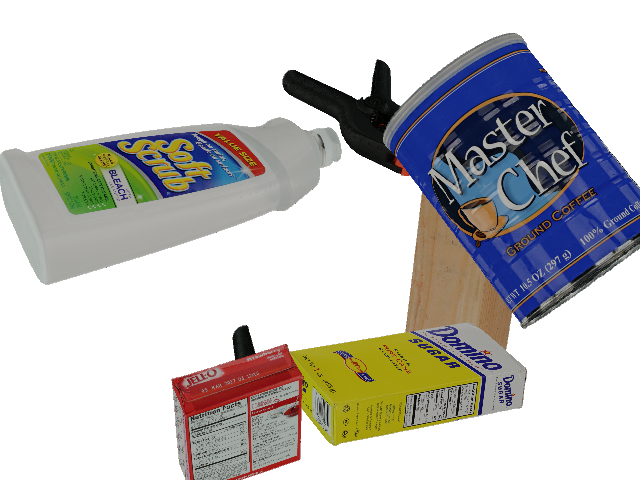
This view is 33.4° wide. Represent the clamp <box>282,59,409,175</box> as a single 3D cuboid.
[{"bbox_3d":[0.037,-0.124,1.044,0.120,0.039,0.171,-10,42,-15],"label":"clamp"}]

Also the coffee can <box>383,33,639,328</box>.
[{"bbox_3d":[0.118,-0.035,0.625,0.102,0.140,0.103,-34,-12,-9],"label":"coffee can"}]

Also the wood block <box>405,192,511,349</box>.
[{"bbox_3d":[0.161,0.028,1.177,0.090,0.206,0.090,19,25,33],"label":"wood block"}]

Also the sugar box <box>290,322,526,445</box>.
[{"bbox_3d":[0.071,0.115,0.884,0.176,0.048,0.093,-10,26,-22],"label":"sugar box"}]

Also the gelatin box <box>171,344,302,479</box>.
[{"bbox_3d":[-0.050,0.108,0.643,0.073,0.089,0.030,-16,47,-17],"label":"gelatin box"}]

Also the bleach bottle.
[{"bbox_3d":[-0.103,-0.048,0.803,0.250,0.103,0.068,-18,-35,-24],"label":"bleach bottle"}]

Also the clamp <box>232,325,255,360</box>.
[{"bbox_3d":[-0.048,0.159,1.097,0.165,0.036,0.209,11,27,16],"label":"clamp"}]
